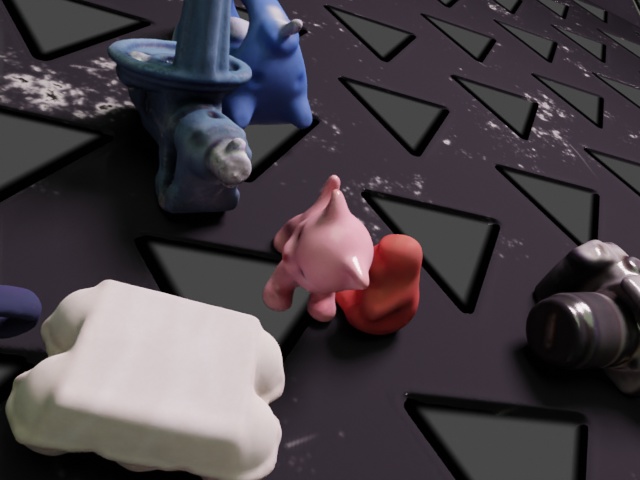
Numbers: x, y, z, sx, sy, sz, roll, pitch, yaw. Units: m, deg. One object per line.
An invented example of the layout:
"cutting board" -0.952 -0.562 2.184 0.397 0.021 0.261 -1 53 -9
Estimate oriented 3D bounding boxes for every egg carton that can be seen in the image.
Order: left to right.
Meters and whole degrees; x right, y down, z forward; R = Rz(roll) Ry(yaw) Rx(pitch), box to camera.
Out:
"egg carton" -0.094 0.086 0.341 0.150 0.069 0.107 15 41 -13

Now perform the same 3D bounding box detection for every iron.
"iron" -0.095 -0.233 0.633 0.119 0.141 0.257 -9 51 -35

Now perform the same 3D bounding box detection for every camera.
"camera" 0.259 0.064 0.533 0.137 0.100 0.143 2 45 -26

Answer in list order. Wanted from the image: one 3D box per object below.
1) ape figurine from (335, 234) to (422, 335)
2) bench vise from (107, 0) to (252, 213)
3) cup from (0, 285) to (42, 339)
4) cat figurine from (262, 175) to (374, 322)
"ape figurine" 0.052 0.031 0.464 0.076 0.092 0.078 27 39 1
"bench vise" -0.090 -0.144 0.476 0.207 0.219 0.122 45 43 21
"cup" -0.209 0.054 0.294 0.118 0.095 0.091 4 44 -25
"cat figurine" 0.004 0.002 0.449 0.067 0.117 0.127 16 40 -12
